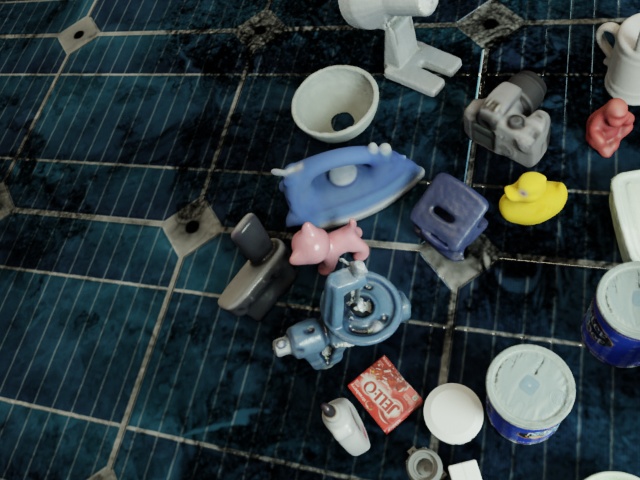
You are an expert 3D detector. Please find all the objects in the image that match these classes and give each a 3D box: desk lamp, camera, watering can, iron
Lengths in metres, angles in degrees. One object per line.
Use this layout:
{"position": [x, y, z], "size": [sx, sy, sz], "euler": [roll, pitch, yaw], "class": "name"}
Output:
{"position": [0.148, -0.398, 1.046], "size": [0.202, 0.214, 0.118], "euler": [32, 76, 27], "class": "desk lamp"}
{"position": [0.335, -0.220, 0.969], "size": [0.142, 0.101, 0.137], "euler": [36, 78, 28], "class": "camera"}
{"position": [0.530, -0.313, 0.907], "size": [0.172, 0.194, 0.101], "euler": [9, 67, 20], "class": "watering can"}
{"position": [0.046, -0.114, 0.972], "size": [0.258, 0.142, 0.118], "euler": [-18, 60, 7], "class": "iron"}

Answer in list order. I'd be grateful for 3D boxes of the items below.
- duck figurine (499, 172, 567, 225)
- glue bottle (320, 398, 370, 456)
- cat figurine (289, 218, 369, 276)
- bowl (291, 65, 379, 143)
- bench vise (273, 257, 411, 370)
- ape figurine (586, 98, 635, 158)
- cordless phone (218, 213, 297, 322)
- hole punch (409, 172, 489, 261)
{"position": [0.337, -0.075, 0.903], "size": [0.104, 0.086, 0.077], "euler": [-12, 61, 10], "class": "duck figurine"}
{"position": [0.028, 0.245, 0.777], "size": [0.037, 0.173, 0.078], "euler": [-30, 60, 0], "class": "glue bottle"}
{"position": [0.009, 0.003, 0.937], "size": [0.128, 0.118, 0.067], "euler": [-26, 60, 2], "class": "cat figurine"}
{"position": [0.034, -0.243, 1.079], "size": [0.167, 0.075, 0.167], "euler": [-6, 62, 13], "class": "bowl"}
{"position": [0.029, 0.114, 0.816], "size": [0.207, 0.220, 0.121], "euler": [-42, 61, -7], "class": "bench vise"}
{"position": [0.468, -0.191, 0.922], "size": [0.077, 0.092, 0.076], "euler": [-17, 61, 7], "class": "ape figurine"}
{"position": [-0.122, 0.040, 0.916], "size": [0.094, 0.185, 0.148], "euler": [28, 74, 26], "class": "cordless phone"}
{"position": [0.206, -0.037, 0.917], "size": [0.101, 0.091, 0.108], "euler": [-45, 61, -9], "class": "hole punch"}
